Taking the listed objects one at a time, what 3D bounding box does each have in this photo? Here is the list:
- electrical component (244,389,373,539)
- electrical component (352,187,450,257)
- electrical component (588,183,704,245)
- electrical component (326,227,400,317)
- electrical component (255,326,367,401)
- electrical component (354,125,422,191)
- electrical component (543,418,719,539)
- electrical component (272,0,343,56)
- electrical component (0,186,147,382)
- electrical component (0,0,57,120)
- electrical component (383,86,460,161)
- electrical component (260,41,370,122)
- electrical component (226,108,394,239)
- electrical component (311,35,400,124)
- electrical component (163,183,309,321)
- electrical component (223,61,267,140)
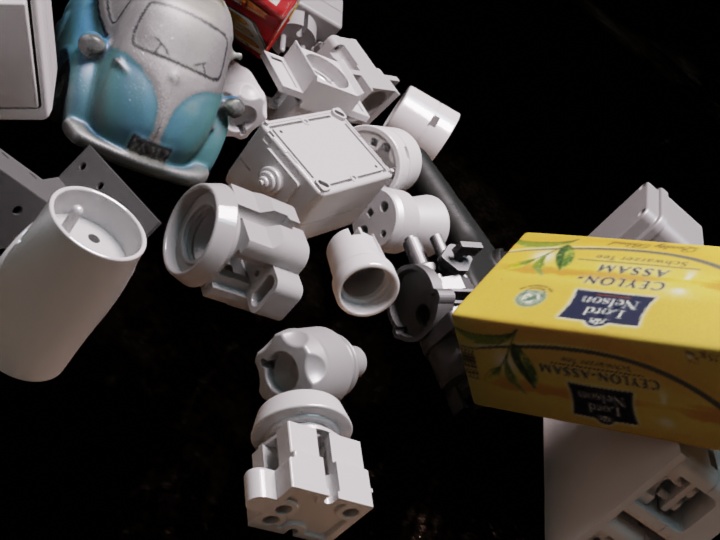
[{"bbox_3d":[-0.025,0.089,0.498,0.066,0.048,0.055,22,40,-31],"label":"electrical component"},{"bbox_3d":[0.028,-0.033,0.742,0.055,0.045,0.045,6,43,-46],"label":"electrical component"},{"bbox_3d":[0.212,-0.006,0.857,0.057,0.113,0.078,41,28,-5],"label":"electrical component"},{"bbox_3d":[0.000,0.000,0.667,0.040,0.040,0.046,24,25,-28],"label":"electrical component"},{"bbox_3d":[-0.021,0.051,0.561,0.062,0.043,0.043,-2,49,-54],"label":"electrical component"},{"bbox_3d":[0.014,-0.078,0.782,0.055,0.055,0.047,47,24,12],"label":"electrical component"},{"bbox_3d":[0.170,0.101,0.656,0.060,0.105,0.186,35,28,-10],"label":"electrical component"},{"bbox_3d":[-0.054,-0.200,0.885,0.066,0.047,0.076,25,45,-26],"label":"electrical component"},{"bbox_3d":[-0.124,-0.001,0.473,0.044,0.077,0.079,38,27,-3],"label":"electrical component"},{"bbox_3d":[-0.191,-0.116,0.550,0.062,0.096,0.061,-1,40,-10],"label":"electrical component"},{"bbox_3d":[0.047,-0.117,0.882,0.047,0.055,0.055,33,28,-6],"label":"electrical component"},{"bbox_3d":[-0.039,-0.121,0.769,0.081,0.063,0.042,13,38,-40],"label":"electrical component"},{"bbox_3d":[-0.038,-0.057,0.685,0.061,0.061,0.096,50,35,14],"label":"electrical component"},{"bbox_3d":[-0.009,-0.153,0.864,0.063,0.042,0.081,57,27,14],"label":"electrical component"},{"bbox_3d":[-0.069,-0.014,0.582,0.057,0.058,0.078,20,33,-38],"label":"electrical component"},{"bbox_3d":[-0.091,-0.121,0.727,0.043,0.043,0.062,12,37,-42],"label":"electrical component"}]
